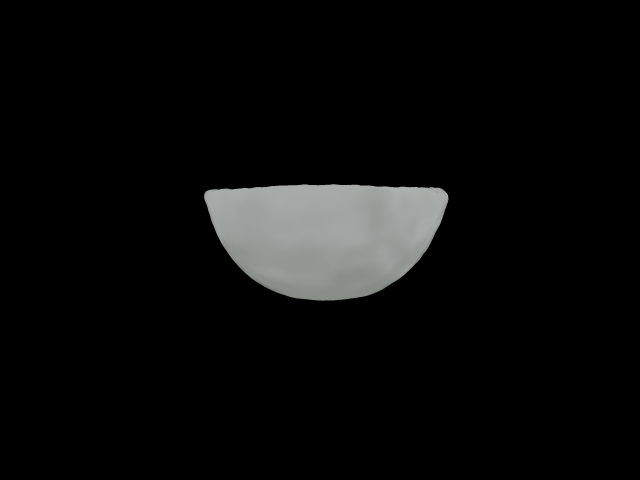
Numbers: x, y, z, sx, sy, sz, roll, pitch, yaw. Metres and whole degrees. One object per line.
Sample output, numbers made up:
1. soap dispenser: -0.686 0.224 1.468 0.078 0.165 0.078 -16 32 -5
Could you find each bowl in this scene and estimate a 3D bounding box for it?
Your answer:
1. bowl: 0.004 0.001 0.400 0.167 0.075 0.167 0 3 0
